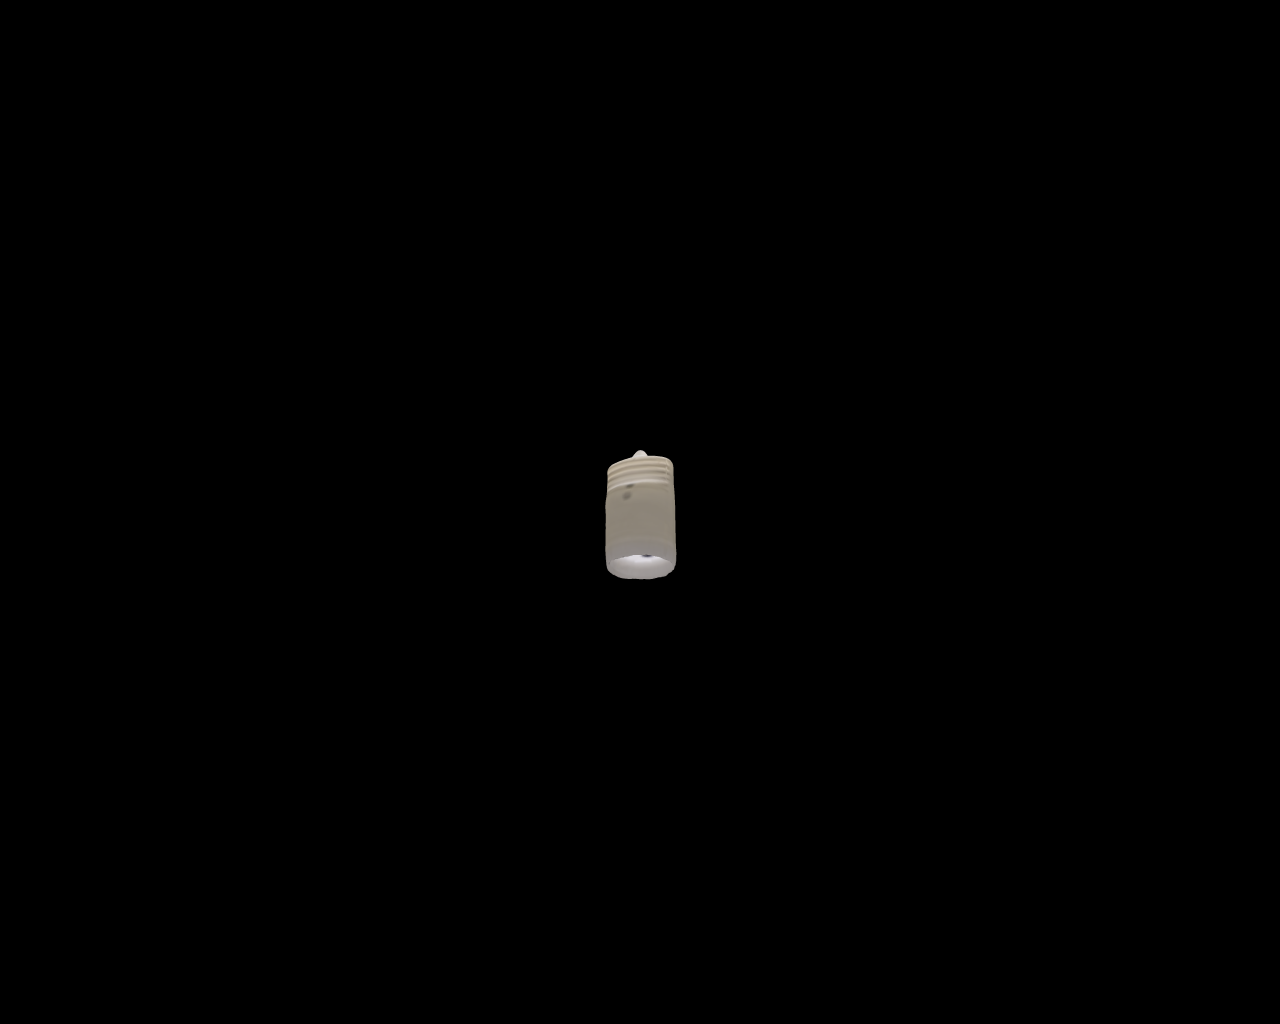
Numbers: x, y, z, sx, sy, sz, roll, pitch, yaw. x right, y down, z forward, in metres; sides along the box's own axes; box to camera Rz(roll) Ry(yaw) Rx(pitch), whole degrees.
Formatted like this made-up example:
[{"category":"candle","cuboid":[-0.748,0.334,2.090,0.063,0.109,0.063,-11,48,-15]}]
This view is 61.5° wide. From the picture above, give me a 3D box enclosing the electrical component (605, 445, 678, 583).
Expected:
[{"category":"electrical component","cuboid":[0.001,-0.003,0.650,0.043,0.081,0.043,0,-24,0]}]
